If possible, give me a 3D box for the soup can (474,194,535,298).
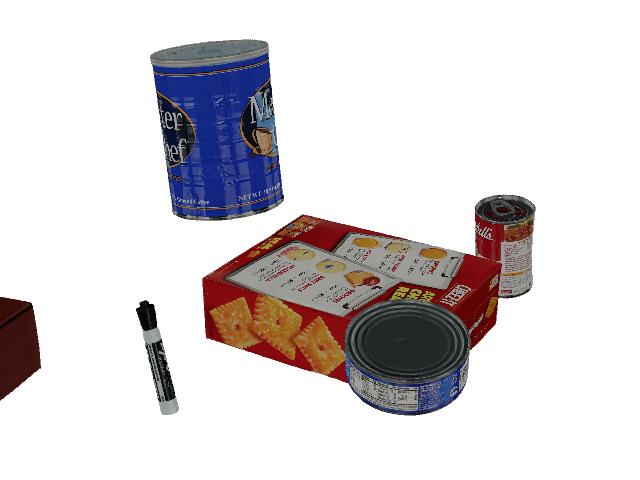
[{"bbox_3d":[0.213,0.007,1.234,0.068,0.102,0.068,-4,29,2],"label":"soup can"}]

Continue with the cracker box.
[{"bbox_3d":[0.029,0.055,0.944,0.214,0.072,0.163,15,29,29],"label":"cracker box"}]

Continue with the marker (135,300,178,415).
[{"bbox_3d":[-0.167,0.119,1.090,0.020,0.121,0.020,-11,13,2],"label":"marker"}]

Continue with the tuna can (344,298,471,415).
[{"bbox_3d":[0.059,0.079,0.730,0.086,0.034,0.086,-2,35,1],"label":"tuna can"}]

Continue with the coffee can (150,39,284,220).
[{"bbox_3d":[-0.090,-0.099,0.940,0.103,0.140,0.103,-5,18,1],"label":"coffee can"}]

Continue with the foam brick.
[{"bbox_3d":[-0.233,0.077,0.714,0.053,0.051,0.078,9,28,24],"label":"foam brick"}]
